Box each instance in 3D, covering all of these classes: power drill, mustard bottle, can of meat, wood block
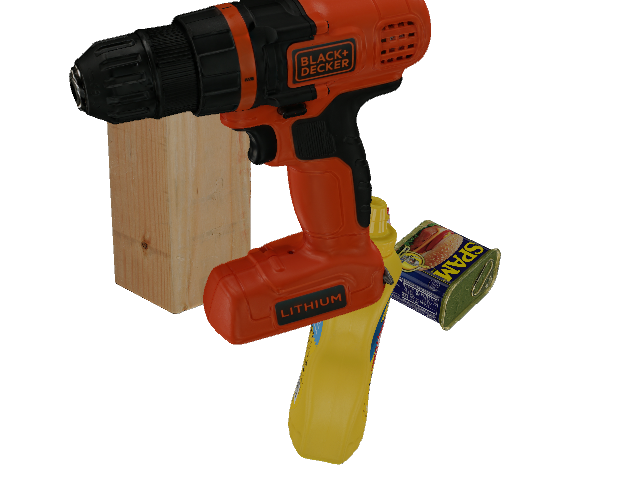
[{"bbox_3d":[-0.030,-0.037,0.561,0.184,0.188,0.057,-14,38,-18],"label":"power drill"},{"bbox_3d":[0.019,0.057,0.759,0.058,0.192,0.096,12,27,2],"label":"mustard bottle"},{"bbox_3d":[0.117,0.031,1.068,0.084,0.057,0.101,27,45,29],"label":"can of meat"},{"bbox_3d":[-0.120,-0.056,0.909,0.091,0.206,0.090,22,29,40],"label":"wood block"}]

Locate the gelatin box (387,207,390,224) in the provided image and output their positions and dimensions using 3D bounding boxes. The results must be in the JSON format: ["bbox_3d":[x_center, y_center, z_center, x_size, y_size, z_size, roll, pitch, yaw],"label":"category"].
[{"bbox_3d":[0.049,0.005,1.291,0.073,0.089,0.030,-1,29,14],"label":"gelatin box"}]
